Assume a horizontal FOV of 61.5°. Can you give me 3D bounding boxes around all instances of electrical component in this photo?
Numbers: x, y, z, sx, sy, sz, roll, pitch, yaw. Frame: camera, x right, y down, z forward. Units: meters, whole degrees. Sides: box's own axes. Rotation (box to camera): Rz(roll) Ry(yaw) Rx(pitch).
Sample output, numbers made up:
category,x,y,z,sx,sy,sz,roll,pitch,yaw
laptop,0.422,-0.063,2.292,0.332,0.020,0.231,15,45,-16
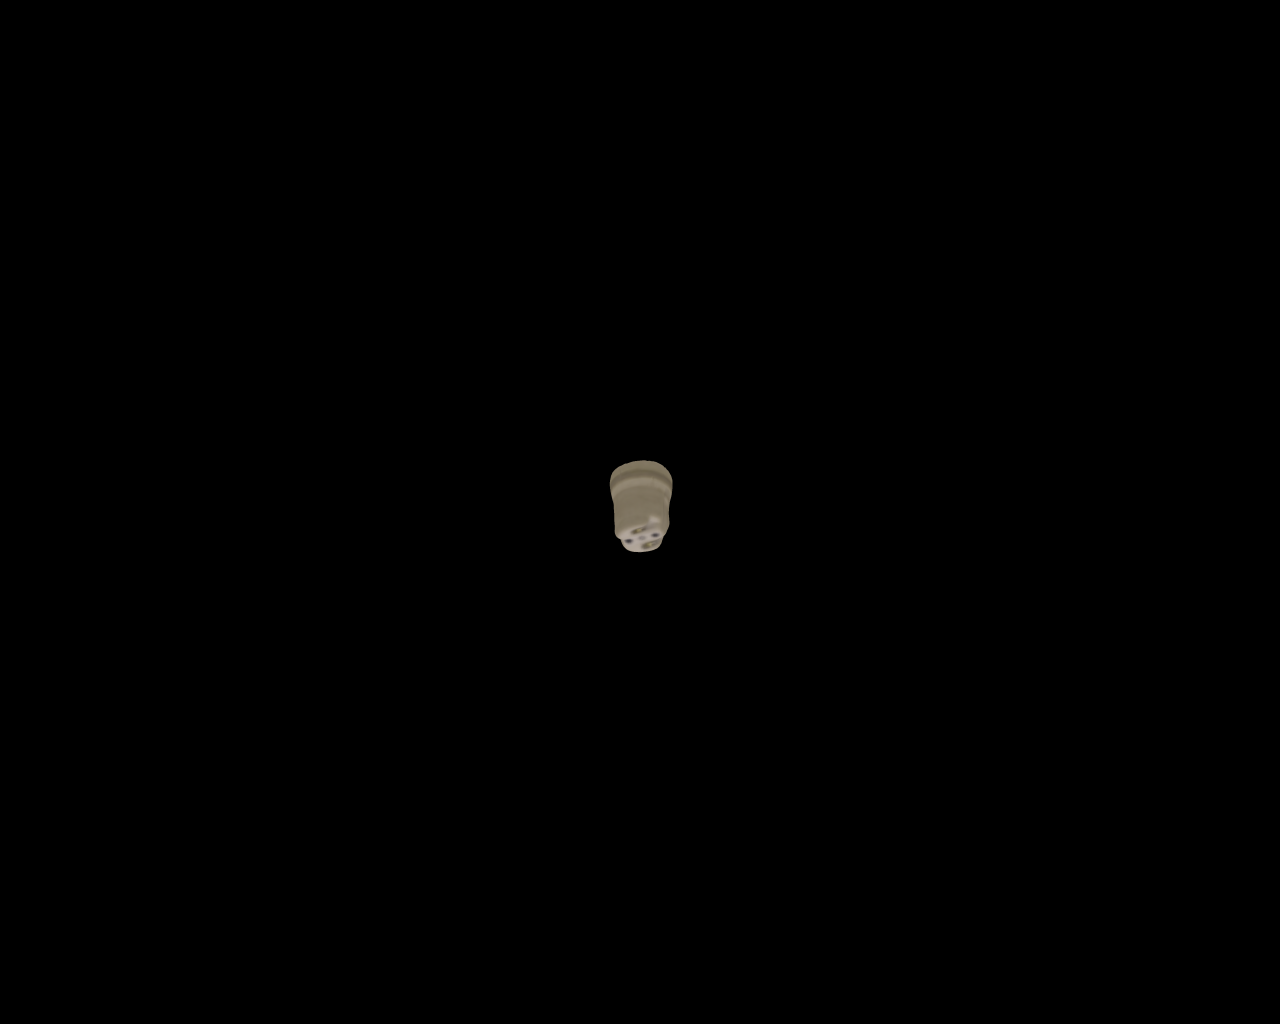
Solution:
category,x,y,z,sx,sy,sz,roll,pitch,yaw
electrical component,0.001,-0.003,0.650,0.040,0.046,0.040,0,-33,0
